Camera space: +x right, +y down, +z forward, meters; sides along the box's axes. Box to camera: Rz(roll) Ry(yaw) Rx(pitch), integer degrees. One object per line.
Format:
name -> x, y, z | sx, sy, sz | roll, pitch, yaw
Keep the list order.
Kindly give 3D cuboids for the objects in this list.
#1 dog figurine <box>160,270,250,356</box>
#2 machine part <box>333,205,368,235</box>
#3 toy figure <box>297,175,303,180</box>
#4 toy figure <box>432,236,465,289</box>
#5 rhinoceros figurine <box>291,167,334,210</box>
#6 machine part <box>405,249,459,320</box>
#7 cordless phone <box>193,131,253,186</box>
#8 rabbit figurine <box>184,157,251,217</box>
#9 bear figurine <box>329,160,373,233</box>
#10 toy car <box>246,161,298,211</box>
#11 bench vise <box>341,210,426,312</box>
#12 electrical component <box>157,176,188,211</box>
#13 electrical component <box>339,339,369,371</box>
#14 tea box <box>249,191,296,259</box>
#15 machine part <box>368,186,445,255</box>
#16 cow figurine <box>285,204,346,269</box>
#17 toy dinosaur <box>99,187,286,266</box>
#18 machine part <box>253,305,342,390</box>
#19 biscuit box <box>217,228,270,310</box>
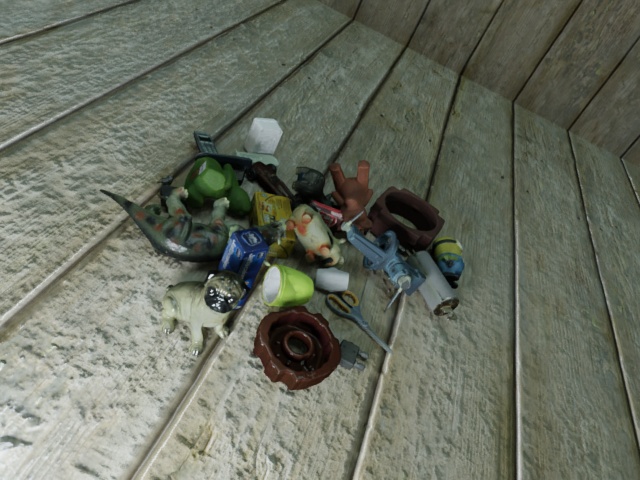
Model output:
dog figurine -> -0.226, 0.100, 1.028 | 0.172, 0.190, 0.121 | 33, 37, 10
machine part -> 0.076, -0.060, 1.523 | 0.139, 0.039, 0.084 | 25, 33, 0
toy figure -> -0.029, -0.141, 1.540 | 0.064, 0.057, 0.155 | -25, 46, 7
toy figure -> 0.362, 0.057, 1.523 | 0.089, 0.082, 0.180 | 26, 39, -5
rhinoceros figurine -> -0.019, -0.115, 1.414 | 0.112, 0.190, 0.073 | 4, 54, 6
machine part -> 0.294, 0.112, 1.418 | 0.079, 0.079, 0.243 | 0, 44, -31
cordless phone -> -0.278, -0.239, 1.487 | 0.146, 0.088, 0.184 | 3, 39, -28
rabbit figurine -> -0.252, -0.122, 1.355 | 0.170, 0.121, 0.159 | 38, 16, -31
bear figurine -> 0.084, -0.115, 1.467 | 0.120, 0.131, 0.196 | -3, 36, 9
toy car -> -0.122, -0.150, 1.499 | 0.089, 0.053, 0.202 | -14, 52, -45
bench vise -> 0.151, 0.039, 1.365 | 0.240, 0.129, 0.224 | 37, 26, -18
electrical component -> -0.361, -0.110, 1.311 | 0.078, 0.045, 0.102 | 7, 42, -22
electrical component -> 0.059, 0.246, 1.165 | 0.094, 0.021, 0.063 | 26, 37, 1
tea box -> -0.123, -0.040, 1.352 | 0.098, 0.068, 0.170 | 12, 39, -20
machine part -> 0.250, -0.056, 1.583 | 0.202, 0.087, 0.201 | 34, 37, 11
cow figurine -> -0.003, -0.004, 1.328 | 0.194, 0.085, 0.127 | 57, 25, -21
toy dinosaur -> -0.286, -0.010, 1.190 | 0.405, 0.131, 0.192 | 6, 41, -16
machine part -> -0.047, 0.219, 1.095 | 0.179, 0.056, 0.179 | 12, 46, -13
biscuit box -> -0.168, 0.065, 1.091 | 0.063, 0.202, 0.059 | -10, 53, -37
